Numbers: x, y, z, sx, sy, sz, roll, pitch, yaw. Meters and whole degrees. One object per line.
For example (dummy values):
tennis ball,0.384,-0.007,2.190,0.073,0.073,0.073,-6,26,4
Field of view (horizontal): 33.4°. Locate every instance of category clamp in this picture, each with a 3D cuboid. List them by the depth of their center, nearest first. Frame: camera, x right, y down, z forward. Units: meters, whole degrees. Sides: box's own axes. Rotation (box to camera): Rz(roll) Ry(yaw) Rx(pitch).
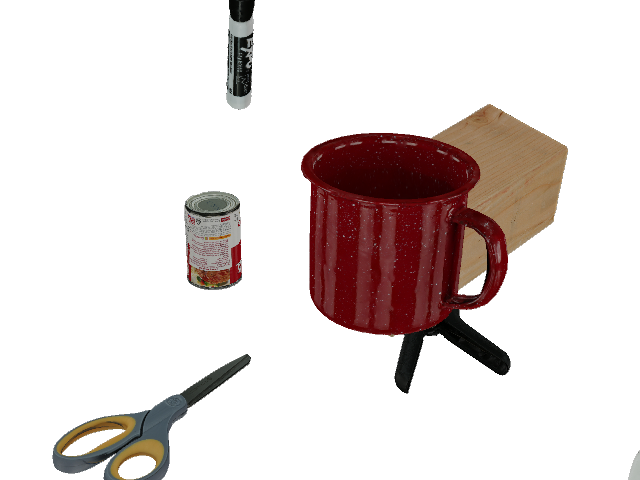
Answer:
clamp,0.124,0.085,1.110,0.120,0.171,0.039,2,-44,-12

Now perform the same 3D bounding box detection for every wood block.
wood block,0.103,-0.021,0.897,0.205,0.090,0.091,-32,51,-31

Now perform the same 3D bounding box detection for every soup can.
soup can,-0.130,-0.001,1.295,0.068,0.102,0.068,1,26,0

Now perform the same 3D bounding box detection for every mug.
mug,0.045,0.000,0.564,0.117,0.081,0.093,18,31,30

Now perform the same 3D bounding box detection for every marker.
marker,-0.057,-0.139,0.765,0.020,0.020,0.121,0,-32,-5

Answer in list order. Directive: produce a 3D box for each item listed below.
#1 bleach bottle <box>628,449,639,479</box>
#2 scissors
bleach bottle,0.268,0.098,0.617,0.103,0.068,0.250,18,30,32
scissors,-0.111,0.145,0.844,0.201,0.016,0.096,-19,35,-35
